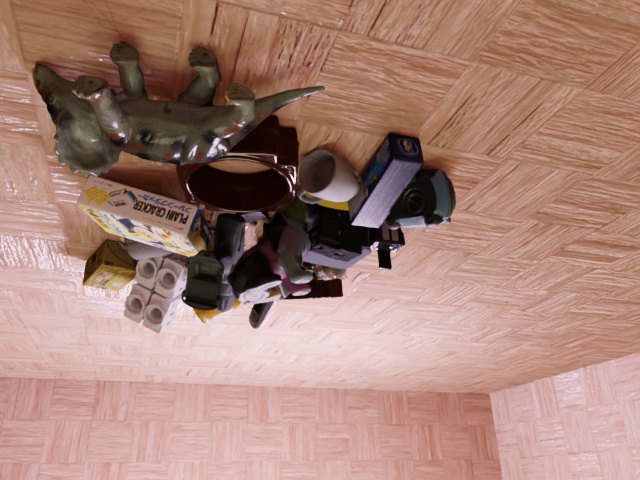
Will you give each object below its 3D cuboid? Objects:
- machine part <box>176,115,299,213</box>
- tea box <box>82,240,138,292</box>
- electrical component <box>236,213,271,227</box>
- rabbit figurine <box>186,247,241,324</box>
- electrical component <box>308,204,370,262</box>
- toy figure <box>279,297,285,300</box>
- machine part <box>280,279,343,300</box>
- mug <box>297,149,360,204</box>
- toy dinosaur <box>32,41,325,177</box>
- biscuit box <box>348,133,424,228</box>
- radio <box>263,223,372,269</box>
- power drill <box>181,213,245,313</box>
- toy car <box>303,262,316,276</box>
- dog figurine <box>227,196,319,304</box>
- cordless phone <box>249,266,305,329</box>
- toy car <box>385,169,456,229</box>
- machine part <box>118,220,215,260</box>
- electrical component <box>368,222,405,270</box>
[{"bbox_3d":[-0.139,-0.124,0.925,0.201,0.087,0.201,1,156,-5],"label":"machine part"},{"bbox_3d":[-0.516,0.067,1.336,0.098,0.068,0.170,17,148,-35],"label":"tea box"},{"bbox_3d":[-0.147,-0.056,1.144,0.063,0.021,0.094,-12,154,22],"label":"electrical component"},{"bbox_3d":[-0.237,0.086,1.222,0.162,0.122,0.173,-16,123,4],"label":"rabbit figurine"},{"bbox_3d":[0.041,-0.020,1.123,0.134,0.115,0.058,14,155,-29],"label":"electrical component"},{"bbox_3d":[-0.139,0.121,1.425,0.064,0.057,0.155,-7,-170,-28],"label":"toy figure"},{"bbox_3d":[-0.025,0.133,1.467,0.179,0.056,0.179,-4,175,0],"label":"machine part"},{"bbox_3d":[0.018,-0.101,0.979,0.109,0.081,0.107,-44,145,22],"label":"mug"},{"bbox_3d":[-0.209,-0.165,0.761,0.405,0.131,0.192,6,148,-11],"label":"toy dinosaur"},{"bbox_3d":[0.116,-0.103,0.979,0.063,0.059,0.202,7,145,-19],"label":"biscuit box"},{"bbox_3d":[-0.002,-0.004,1.209,0.229,0.073,0.131,12,151,-30],"label":"radio"},{"bbox_3d":[-0.201,0.070,1.073,0.086,0.231,0.207,13,-165,10],"label":"power drill"},{"bbox_3d":[-0.091,0.069,1.384,0.202,0.053,0.089,3,158,-12],"label":"toy car"},{"bbox_3d":[-0.088,0.001,1.033,0.192,0.219,0.108,-10,154,-3],"label":"dog figurine"},{"bbox_3d":[-0.128,0.107,1.273,0.088,0.147,0.184,19,107,-36],"label":"cordless phone"},{"bbox_3d":[0.202,-0.073,1.040,0.103,0.109,0.162,-2,171,-44],"label":"toy car"},{"bbox_3d":[-0.338,-0.005,1.179,0.243,0.079,0.079,-12,153,20],"label":"machine part"},{"bbox_3d":[0.143,0.002,1.172,0.075,0.119,0.047,9,153,-15],"label":"electrical component"}]
